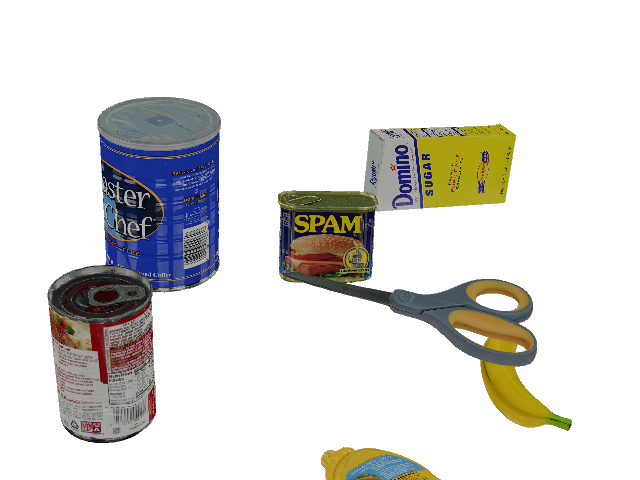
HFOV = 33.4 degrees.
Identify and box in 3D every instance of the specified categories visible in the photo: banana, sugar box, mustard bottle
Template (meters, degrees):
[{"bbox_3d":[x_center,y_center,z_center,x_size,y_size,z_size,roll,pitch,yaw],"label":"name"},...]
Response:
[{"bbox_3d":[0.210,0.150,1.174,0.069,0.037,0.198,11,26,-14],"label":"banana"},{"bbox_3d":[0.142,-0.088,1.280,0.176,0.093,0.048,-6,26,-21],"label":"sugar box"},{"bbox_3d":[0.067,0.235,0.967,0.096,0.058,0.192,-17,26,-35],"label":"mustard bottle"}]

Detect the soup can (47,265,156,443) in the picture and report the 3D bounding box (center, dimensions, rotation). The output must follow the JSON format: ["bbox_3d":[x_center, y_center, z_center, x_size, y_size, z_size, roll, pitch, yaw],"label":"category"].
[{"bbox_3d":[-0.146,0.077,0.723,0.068,0.102,0.068,2,29,-1],"label":"soup can"}]

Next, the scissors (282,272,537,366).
[{"bbox_3d":[0.080,0.041,0.839,0.202,0.016,0.096,23,40,20],"label":"scissors"}]

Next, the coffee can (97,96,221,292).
[{"bbox_3d":[-0.138,-0.041,0.926,0.103,0.140,0.103,2,29,-1],"label":"coffee can"}]

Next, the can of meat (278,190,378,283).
[{"bbox_3d":[0.006,-0.004,1.102,0.102,0.084,0.057,1,18,-4],"label":"can of meat"}]
